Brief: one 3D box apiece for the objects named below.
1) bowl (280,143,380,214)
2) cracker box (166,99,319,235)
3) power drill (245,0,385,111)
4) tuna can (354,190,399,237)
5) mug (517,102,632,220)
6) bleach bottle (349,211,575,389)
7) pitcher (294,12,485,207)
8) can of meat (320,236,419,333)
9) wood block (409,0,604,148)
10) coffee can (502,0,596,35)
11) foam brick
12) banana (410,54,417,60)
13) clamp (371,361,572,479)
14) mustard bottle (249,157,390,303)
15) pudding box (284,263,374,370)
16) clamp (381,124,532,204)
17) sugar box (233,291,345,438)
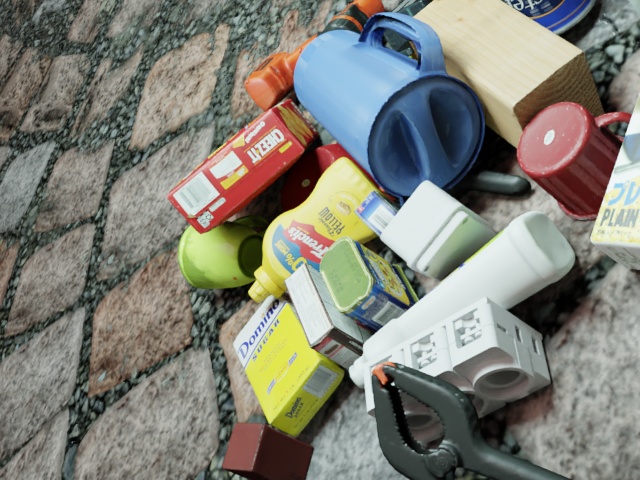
[{"bbox_3d":[0.003,-0.060,1.306,0.162,0.055,0.162,-30,44,34],"label":"bowl"},{"bbox_3d":[-0.088,-0.094,1.328,0.164,0.072,0.213,-39,4,10],"label":"cracker box"},{"bbox_3d":[-0.011,-0.241,1.408,0.188,0.057,0.184,-26,16,36],"label":"power drill"},{"bbox_3d":[0.079,-0.015,1.150,0.034,0.086,0.086,-49,36,6],"label":"tuna can"},{"bbox_3d":[0.250,-0.083,1.006,0.117,0.081,0.093,-29,44,34],"label":"mug"},{"bbox_3d":[0.124,0.071,1.031,0.251,0.102,0.068,-39,81,25],"label":"bleach bottle"},{"bbox_3d":[0.064,-0.157,1.153,0.149,0.144,0.243,-46,35,2],"label":"pitcher"},{"bbox_3d":[0.053,0.052,1.137,0.057,0.083,0.102,-46,38,16],"label":"can of meat"},{"bbox_3d":[0.187,-0.179,1.110,0.090,0.090,0.206,-38,44,-3],"label":"wood block"},{"bbox_3d":[0.218,-0.295,1.133,0.103,0.140,0.103,-27,33,19],"label":"coffee can"},{"bbox_3d":[-0.056,0.232,1.137,0.051,0.078,0.053,-6,59,46],"label":"foam brick"},{"bbox_3d":[0.139,-0.170,1.245,0.070,0.037,0.198,-50,34,37],"label":"banana"},{"bbox_3d":[0.122,0.188,0.920,0.165,0.036,0.210,-35,75,21],"label":"clamp"},{"bbox_3d":[-0.008,0.001,1.225,0.192,0.096,0.058,-43,-5,6],"label":"mustard bottle"},{"bbox_3d":[0.015,0.086,1.151,0.039,0.090,0.113,-46,38,15],"label":"pudding box"},{"bbox_3d":[0.149,-0.086,1.152,0.172,0.039,0.120,-9,48,29],"label":"clamp"},{"bbox_3d":[-0.040,0.133,1.205,0.093,0.048,0.176,-52,31,8],"label":"sugar box"}]
